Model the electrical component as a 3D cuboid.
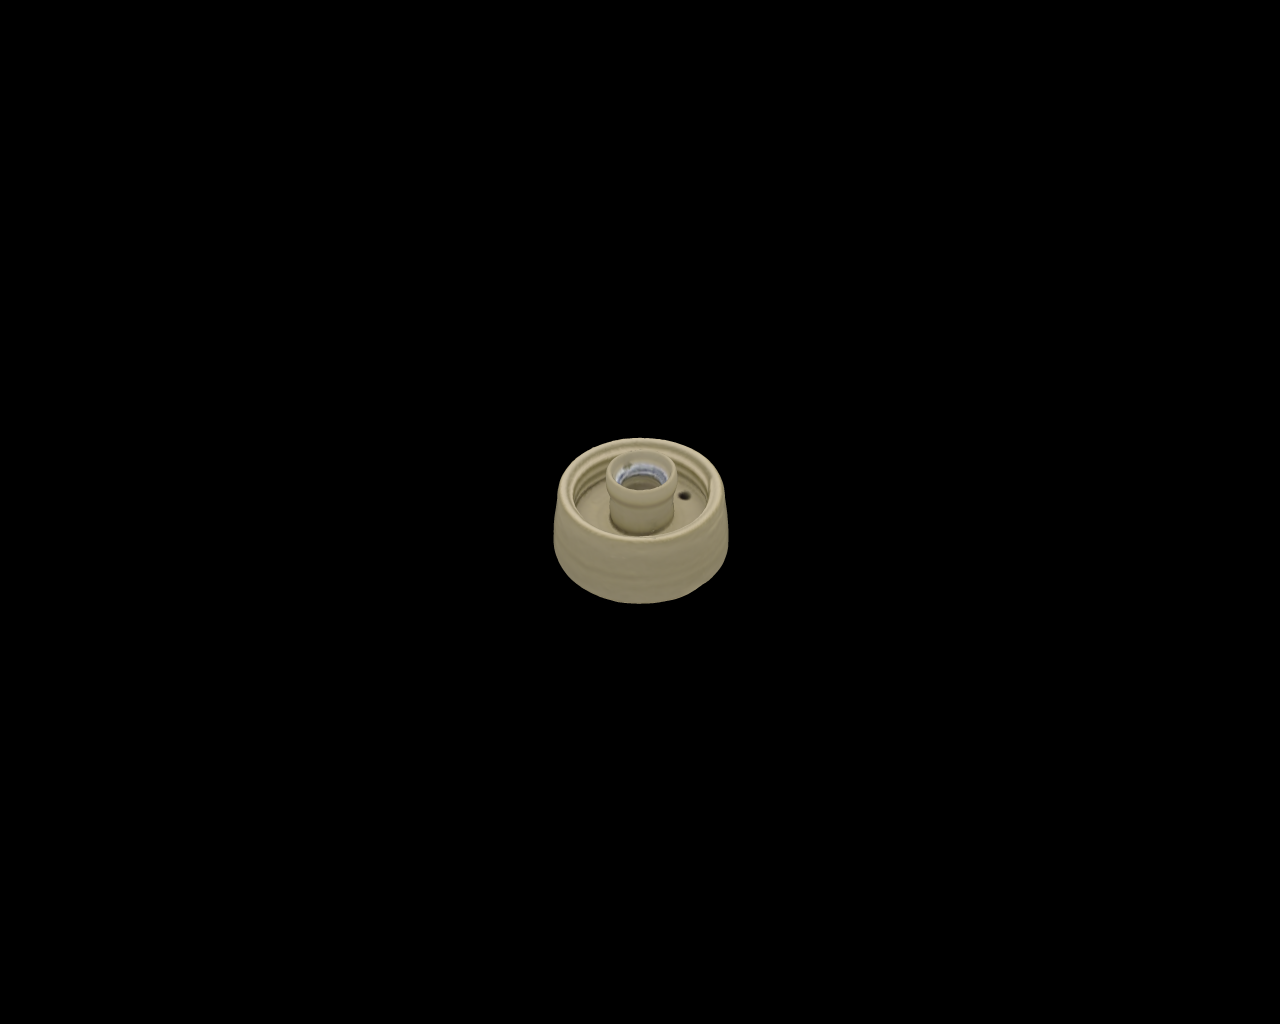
[{"bbox_3d":[0.001,-0.003,0.650,0.108,0.060,0.108,0,40,0],"label":"electrical component"}]
